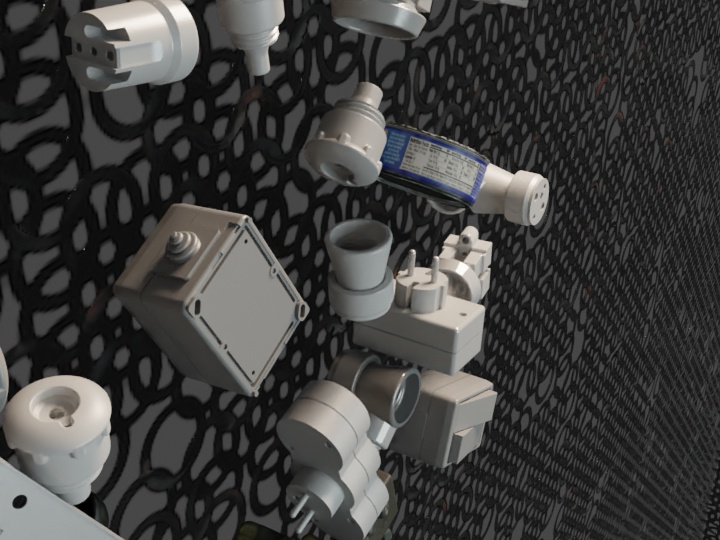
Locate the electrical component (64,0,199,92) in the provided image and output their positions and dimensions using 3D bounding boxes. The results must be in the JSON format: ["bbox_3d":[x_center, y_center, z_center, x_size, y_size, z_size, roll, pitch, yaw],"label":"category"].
[{"bbox_3d":[-0.101,-0.099,0.474,0.046,0.040,0.040,-27,128,-48],"label":"electrical component"}]

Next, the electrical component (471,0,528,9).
[{"bbox_3d":[0.086,-0.243,0.719,0.063,0.079,0.121,-53,154,-79],"label":"electrical component"}]

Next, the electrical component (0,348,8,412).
[{"bbox_3d":[-0.172,0.044,0.415,0.062,0.048,0.048,-26,127,-45],"label":"electrical component"}]

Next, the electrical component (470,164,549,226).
[{"bbox_3d":[0.126,-0.064,0.910,0.045,0.055,0.045,-39,138,-48],"label":"electrical component"}]

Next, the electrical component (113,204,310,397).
[{"bbox_3d":[-0.081,0.011,0.557,0.061,0.061,0.096,-59,142,-26],"label":"electrical component"}]

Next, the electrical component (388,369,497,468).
[{"bbox_3d":[0.075,0.122,0.910,0.096,0.061,0.061,-10,114,-61],"label":"electrical component"}]

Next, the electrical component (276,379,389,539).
[{"bbox_3d":[-0.026,0.147,0.739,0.073,0.052,0.138,-52,145,-35],"label":"electrical component"}]

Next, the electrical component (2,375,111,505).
[{"bbox_3d":[-0.138,0.084,0.502,0.048,0.048,0.062,-46,150,-43],"label":"electrical component"}]

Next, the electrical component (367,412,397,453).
[{"bbox_3d":[0.005,0.127,0.810,0.061,0.035,0.035,-64,152,-13],"label":"electrical component"}]

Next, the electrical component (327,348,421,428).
[{"bbox_3d":[0.010,0.083,0.770,0.045,0.055,0.045,-39,138,-48],"label":"electrical component"}]

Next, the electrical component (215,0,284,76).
[{"bbox_3d":[-0.055,-0.129,0.549,0.035,0.035,0.061,-49,147,-40],"label":"electrical component"}]

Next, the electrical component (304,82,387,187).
[{"bbox_3d":[-0.004,-0.086,0.663,0.062,0.048,0.048,-70,154,-22],"label":"electrical component"}]

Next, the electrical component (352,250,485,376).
[{"bbox_3d":[0.043,0.023,0.767,0.047,0.083,0.075,-33,133,-53],"label":"electrical component"}]

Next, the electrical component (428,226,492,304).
[{"bbox_3d":[0.080,0.006,0.874,0.055,0.048,0.066,-49,145,-53],"label":"electrical component"}]

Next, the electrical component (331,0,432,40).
[{"bbox_3d":[0.014,-0.170,0.635,0.078,0.058,0.057,6,96,-63],"label":"electrical component"}]

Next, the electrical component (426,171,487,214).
[{"bbox_3d":[0.075,-0.069,0.828,0.046,0.040,0.040,-41,139,-57],"label":"electrical component"}]

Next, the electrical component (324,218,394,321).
[{"bbox_3d":[0.000,0.000,0.716,0.045,0.045,0.055,-45,142,-44],"label":"electrical component"}]
